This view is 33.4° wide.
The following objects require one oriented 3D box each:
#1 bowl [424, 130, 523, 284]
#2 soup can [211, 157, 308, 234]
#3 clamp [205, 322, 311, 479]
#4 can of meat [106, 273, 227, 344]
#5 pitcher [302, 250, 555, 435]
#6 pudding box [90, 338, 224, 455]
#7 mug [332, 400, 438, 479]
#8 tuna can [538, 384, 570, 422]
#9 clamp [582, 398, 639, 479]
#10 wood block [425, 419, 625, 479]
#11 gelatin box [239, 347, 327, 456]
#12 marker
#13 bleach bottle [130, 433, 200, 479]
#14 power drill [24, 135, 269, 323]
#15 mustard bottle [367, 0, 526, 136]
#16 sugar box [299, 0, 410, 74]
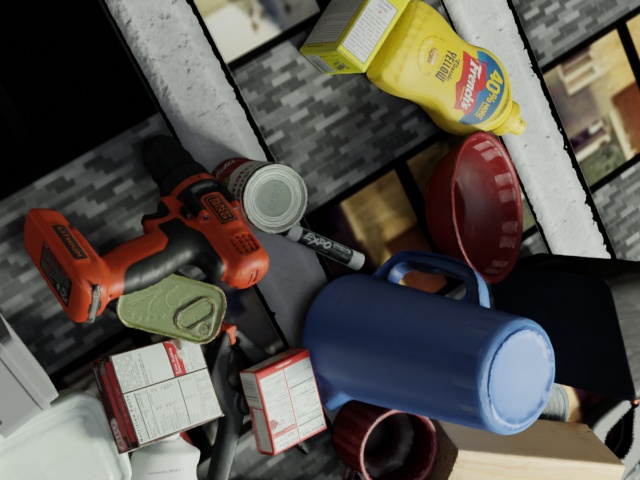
[{"bbox_3d":[0.157,-0.033,1.137,0.161,0.055,0.162,9,78,-53],"label":"bowl"},{"bbox_3d":[-0.062,-0.044,1.031,0.068,0.102,0.068,-3,98,-24],"label":"soup can"},{"bbox_3d":[-0.084,0.171,1.081,0.120,0.039,0.171,-31,106,-32],"label":"clamp"},{"bbox_3d":[-0.151,0.056,1.012,0.102,0.084,0.057,17,88,-25],"label":"can of meat"},{"bbox_3d":[0.108,0.102,1.044,0.144,0.243,0.149,-16,105,-37],"label":"pitcher"},{"bbox_3d":[-0.153,0.143,1.011,0.113,0.039,0.090,-12,81,-47],"label":"pudding box"},{"bbox_3d":[0.059,0.223,1.130,0.093,0.082,0.117,30,84,-25],"label":"mug"},{"bbox_3d":[0.246,0.195,1.239,0.086,0.034,0.086,-3,97,-24],"label":"tuna can"},{"bbox_3d":[0.331,0.273,1.286,0.164,0.036,0.210,17,90,-23],"label":"clamp"},{"bbox_3d":[0.211,0.252,1.168,0.205,0.091,0.090,9,108,-21],"label":"wood block"},{"bbox_3d":[-0.037,0.162,1.072,0.073,0.030,0.089,-21,103,-40],"label":"gelatin box"},{"bbox_3d":[-0.007,0.001,1.107,0.121,0.020,0.020,24,86,-25],"label":"marker"},{"bbox_3d":[-0.142,0.298,1.060,0.102,0.068,0.251,-4,95,-26],"label":"bleach bottle"},{"bbox_3d":[-0.162,-0.013,0.950,0.187,0.184,0.057,-20,146,-33],"label":"power drill"},{"bbox_3d":[0.146,-0.166,1.136,0.191,0.058,0.096,30,80,-25],"label":"mustard bottle"},{"bbox_3d":[0.056,-0.248,1.065,0.048,0.093,0.176,38,81,-25],"label":"sugar box"}]
